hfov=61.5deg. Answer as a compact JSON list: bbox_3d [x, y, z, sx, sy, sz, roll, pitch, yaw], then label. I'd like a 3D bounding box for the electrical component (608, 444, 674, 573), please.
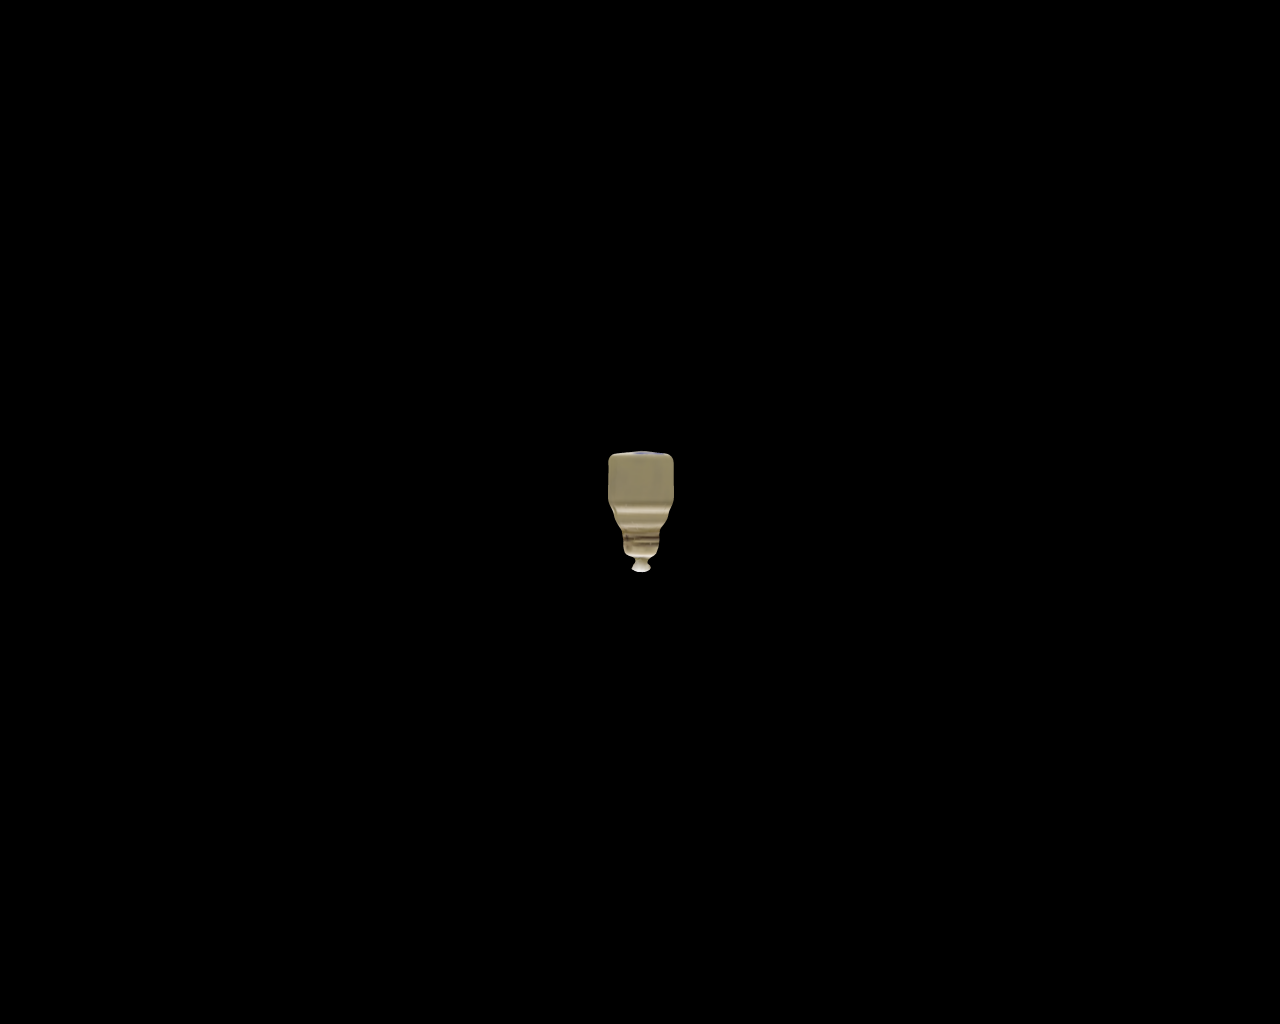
[{"bbox_3d":[0.001,-0.003,0.650,0.040,0.078,0.040,0,0,0],"label":"electrical component"}]
